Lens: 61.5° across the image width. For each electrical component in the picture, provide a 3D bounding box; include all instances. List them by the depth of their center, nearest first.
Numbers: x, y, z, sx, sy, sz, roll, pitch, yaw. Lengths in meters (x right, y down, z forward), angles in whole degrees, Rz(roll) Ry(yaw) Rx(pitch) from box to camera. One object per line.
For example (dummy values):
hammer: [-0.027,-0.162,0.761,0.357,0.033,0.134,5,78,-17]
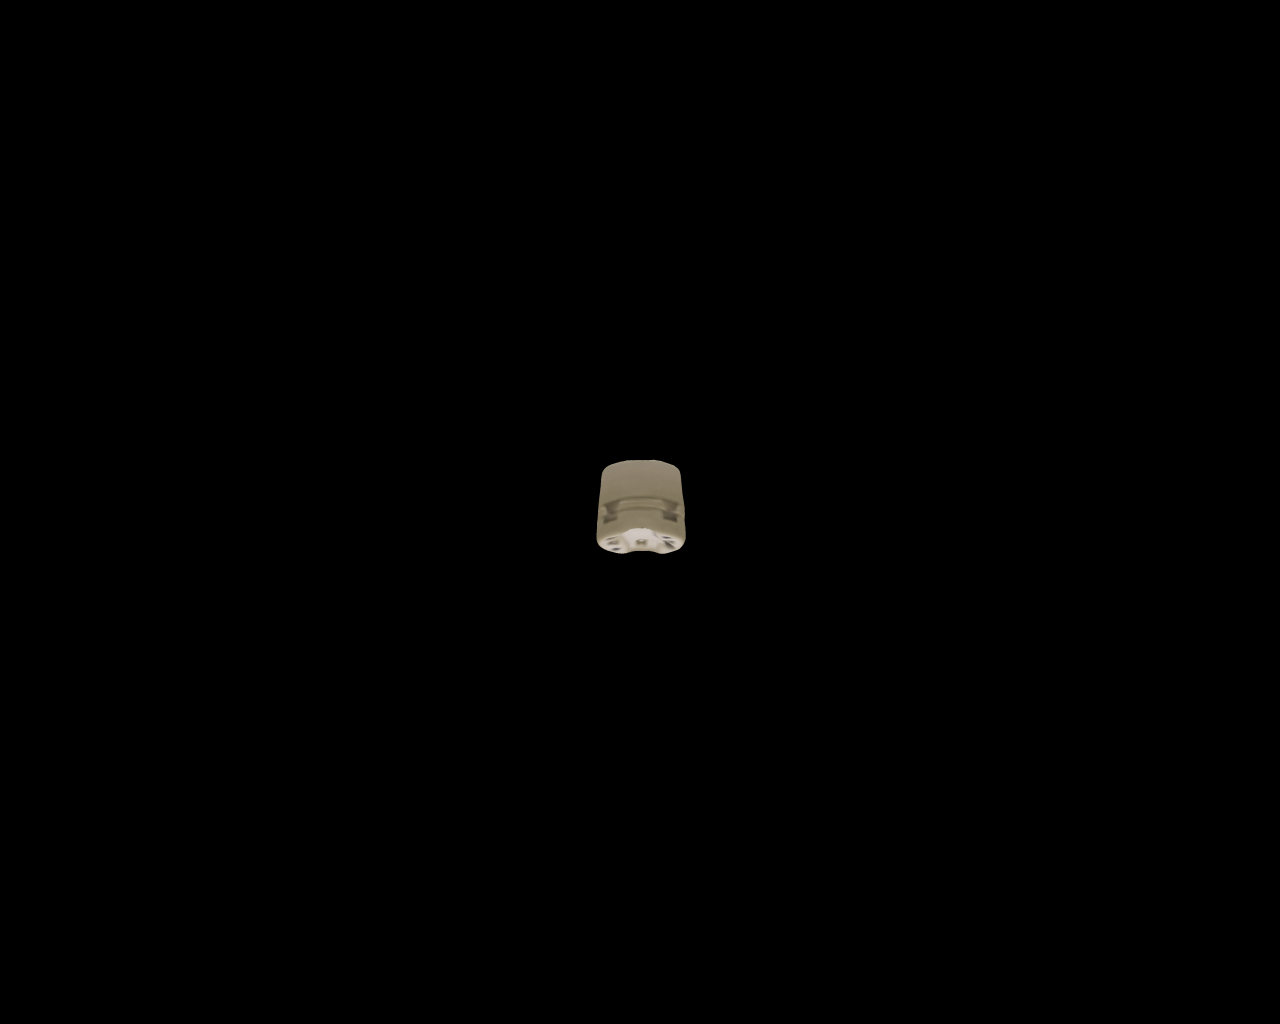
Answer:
electrical component: [0.001,-0.003,0.650,0.055,0.047,0.055,0,-18,0]
